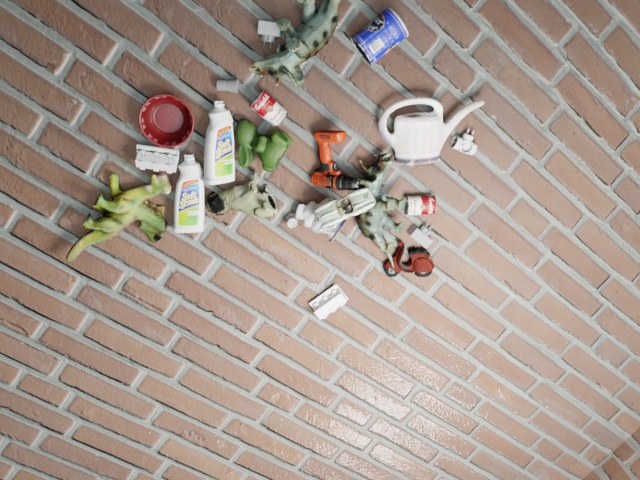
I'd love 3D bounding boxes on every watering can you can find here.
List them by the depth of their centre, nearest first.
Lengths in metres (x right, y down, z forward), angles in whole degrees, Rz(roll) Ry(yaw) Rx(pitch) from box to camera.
[{"bbox_3d":[0.358,-0.348,1.659,0.348,0.106,0.220,-4,113,-6],"label":"watering can"}]

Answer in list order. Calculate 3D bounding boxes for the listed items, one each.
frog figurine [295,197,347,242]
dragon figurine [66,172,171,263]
[{"bbox_3d":[0.005,-0.086,1.706,0.159,0.121,0.139,32,72,-10],"label":"frog figurine"},{"bbox_3d":[-0.608,-0.057,1.634,0.241,0.124,0.406,26,108,-26],"label":"dragon figurine"}]
